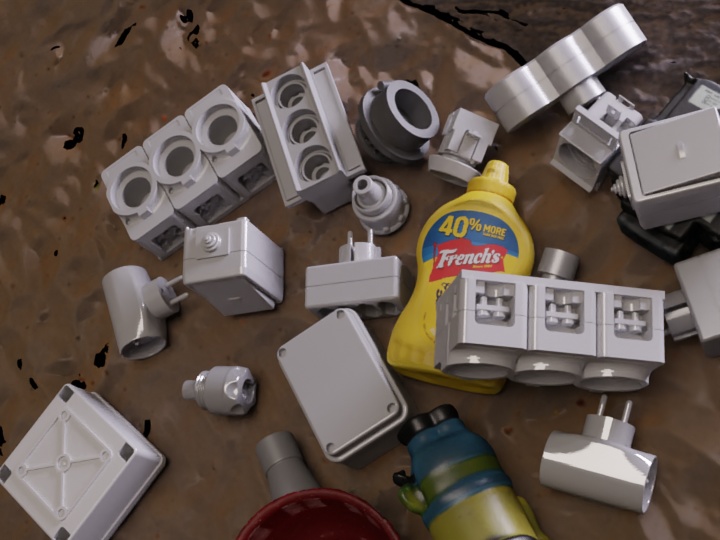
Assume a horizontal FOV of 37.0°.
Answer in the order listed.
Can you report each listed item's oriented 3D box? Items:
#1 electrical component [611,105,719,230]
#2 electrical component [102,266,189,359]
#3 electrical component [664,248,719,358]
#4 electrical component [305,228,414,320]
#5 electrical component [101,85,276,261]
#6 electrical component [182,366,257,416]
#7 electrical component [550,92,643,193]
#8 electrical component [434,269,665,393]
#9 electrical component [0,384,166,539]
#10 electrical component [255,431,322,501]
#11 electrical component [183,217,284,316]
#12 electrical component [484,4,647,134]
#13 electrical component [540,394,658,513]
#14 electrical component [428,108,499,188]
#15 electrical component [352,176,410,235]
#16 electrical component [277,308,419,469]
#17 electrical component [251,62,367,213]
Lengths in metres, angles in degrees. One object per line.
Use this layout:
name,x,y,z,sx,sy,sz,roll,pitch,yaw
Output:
electrical component,0.230,-0.074,0.787,0.096,0.061,0.061,-14,66,17
electrical component,-0.194,0.031,0.995,0.079,0.043,0.077,-27,63,11
electrical component,0.250,0.031,0.812,0.077,0.047,0.065,-20,63,16
electrical component,0.000,0.000,0.925,0.083,0.047,0.075,-7,68,20
electrical component,-0.161,-0.094,1.019,0.150,0.062,0.089,-35,61,7
electrical component,-0.125,0.105,0.938,0.062,0.043,0.043,-2,70,23
electrical component,0.193,-0.105,0.870,0.042,0.081,0.064,41,71,17
electrical component,0.137,0.049,0.793,0.150,0.089,0.061,6,72,-7
electrical component,-0.247,0.176,0.953,0.109,0.056,0.108,35,86,29
electrical component,-0.061,0.167,0.891,0.044,0.044,0.065,-33,57,8
electrical component,-0.113,-0.002,0.944,0.062,0.096,0.061,-9,68,19
electrical component,0.183,-0.155,0.910,0.138,0.052,0.073,-33,86,7
electrical component,0.182,0.132,0.802,0.077,0.044,0.079,12,75,25
electrical component,0.088,-0.104,0.926,0.048,0.066,0.055,22,87,-7
electrical component,0.013,-0.062,0.935,0.048,0.062,0.048,-8,67,19
electrical component,-0.010,0.097,0.886,0.078,0.057,0.113,-34,61,7
electrical component,-0.043,-0.118,0.979,0.079,0.063,0.121,-25,63,12
